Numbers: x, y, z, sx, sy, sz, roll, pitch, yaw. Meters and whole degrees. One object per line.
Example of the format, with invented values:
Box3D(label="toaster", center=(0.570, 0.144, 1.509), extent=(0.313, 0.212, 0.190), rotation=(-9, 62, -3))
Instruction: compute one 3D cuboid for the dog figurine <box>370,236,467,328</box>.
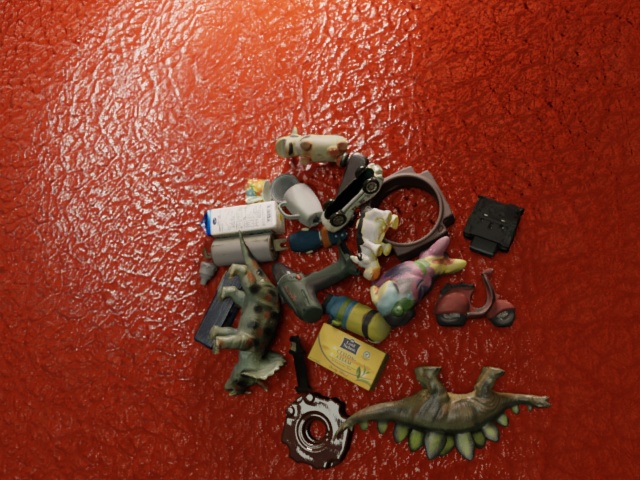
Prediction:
Box3D(label="dog figurine", center=(0.228, 0.089, 1.233), extent=(0.219, 0.191, 0.108), rotation=(-37, 96, 12))

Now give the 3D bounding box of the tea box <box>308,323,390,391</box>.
Box3D(label="tea box", center=(0.069, 0.278, 1.286), extent=(0.170, 0.068, 0.098), rotation=(22, 83, 22))

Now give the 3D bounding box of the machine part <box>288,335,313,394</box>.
Box3D(label="machine part", center=(-0.051, 0.304, 1.318), extent=(0.039, 0.084, 0.139), rotation=(-7, 81, -21))

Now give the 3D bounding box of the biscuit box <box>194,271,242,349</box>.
Box3D(label="biscuit box", center=(-0.256, 0.185, 1.412), extent=(0.063, 0.059, 0.202), rotation=(24, 83, 19))

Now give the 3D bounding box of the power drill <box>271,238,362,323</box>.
Box3D(label="power drill", center=(-0.012, 0.083, 1.330), extent=(0.207, 0.085, 0.232), rotation=(-29, 41, 1))

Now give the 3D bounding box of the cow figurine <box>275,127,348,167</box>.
Box3D(label="cow figurine", center=(-0.023, -0.249, 1.435), extent=(0.195, 0.127, 0.085), rotation=(1, 116, 3))

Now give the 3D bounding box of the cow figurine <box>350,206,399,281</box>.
Box3D(label="cow figurine", center=(0.115, 0.007, 1.260), extent=(0.098, 0.068, 0.167), rotation=(18, 93, 34))

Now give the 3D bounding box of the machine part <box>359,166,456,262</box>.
Box3D(label="machine part", center=(0.213, -0.064, 1.324), extent=(0.201, 0.087, 0.201), rotation=(-27, 69, 7))

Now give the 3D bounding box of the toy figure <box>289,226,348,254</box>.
Box3D(label="toy figure", center=(-0.003, -0.005, 1.388), extent=(0.155, 0.064, 0.058), rotation=(-10, 34, 9))

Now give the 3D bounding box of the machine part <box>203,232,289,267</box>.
Box3D(label="machine part", center=(-0.199, 0.027, 1.429), extent=(0.243, 0.079, 0.079), rotation=(-7, 74, 15))

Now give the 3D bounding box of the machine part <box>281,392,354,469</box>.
Box3D(label="machine part", center=(-0.007, 0.449, 1.270), extent=(0.180, 0.056, 0.179), rotation=(-4, 76, 15))

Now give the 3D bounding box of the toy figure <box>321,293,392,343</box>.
Box3D(label="toy figure", center=(0.086, 0.187, 1.293), extent=(0.180, 0.089, 0.082), rotation=(25, 90, 21))

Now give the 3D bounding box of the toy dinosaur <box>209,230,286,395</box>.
Box3D(label="toy dinosaur", center=(-0.161, 0.186, 1.331), extent=(0.192, 0.131, 0.404), rotation=(18, 75, -22))

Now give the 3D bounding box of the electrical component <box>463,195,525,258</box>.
Box3D(label="electrical component", center=(0.406, -0.028, 1.271), extent=(0.115, 0.058, 0.134), rotation=(19, 81, 22))

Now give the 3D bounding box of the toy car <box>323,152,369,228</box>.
Box3D(label="toy car", center=(0.074, -0.126, 1.380), extent=(0.089, 0.053, 0.202), rotation=(21, 105, 10))

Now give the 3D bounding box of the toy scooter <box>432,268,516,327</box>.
Box3D(label="toy scooter", center=(0.351, 0.132, 1.236), extent=(0.184, 0.075, 0.135), rotation=(-3, 75, 13))

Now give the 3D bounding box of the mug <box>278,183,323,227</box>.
Box3D(label="mug", center=(-0.046, -0.082, 1.387), extent=(0.109, 0.080, 0.107), rotation=(-18, 48, -28))

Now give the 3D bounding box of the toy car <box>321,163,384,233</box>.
Box3D(label="toy car", center=(0.079, -0.104, 1.315), extent=(0.201, 0.056, 0.074), rotation=(-45, 38, 18))

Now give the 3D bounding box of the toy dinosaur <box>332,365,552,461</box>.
Box3D(label="toy dinosaur", center=(0.258, 0.375, 1.181), extent=(0.472, 0.105, 0.198), rotation=(-4, 75, 14))
